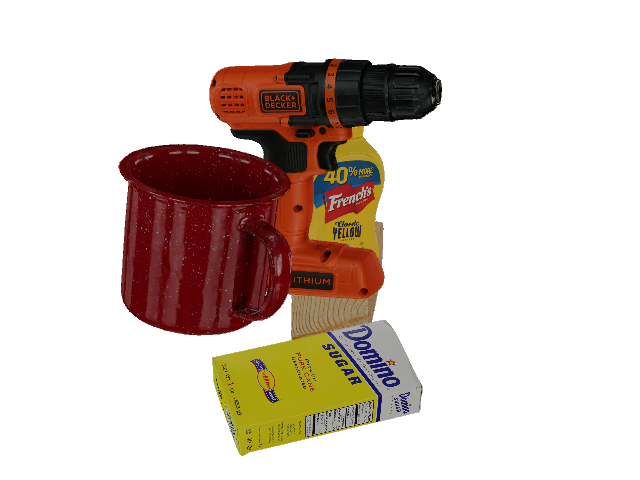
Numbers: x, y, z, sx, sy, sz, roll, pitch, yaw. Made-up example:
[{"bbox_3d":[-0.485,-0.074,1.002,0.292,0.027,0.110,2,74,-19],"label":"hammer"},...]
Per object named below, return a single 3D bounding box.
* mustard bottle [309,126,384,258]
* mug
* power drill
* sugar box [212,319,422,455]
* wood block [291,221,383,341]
[{"bbox_3d":[0.019,-0.048,1.097,0.096,0.192,0.058,-5,20,-25],"label":"mustard bottle"},{"bbox_3d":[-0.059,0.004,0.585,0.117,0.081,0.093,26,28,36],"label":"mug"},{"bbox_3d":[0.008,-0.050,0.842,0.185,0.188,0.057,3,19,22],"label":"power drill"},{"bbox_3d":[-0.004,0.133,0.988,0.176,0.048,0.093,-14,44,-13],"label":"sugar box"},{"bbox_3d":[0.024,0.051,1.325,0.091,0.090,0.206,4,22,6],"label":"wood block"}]
